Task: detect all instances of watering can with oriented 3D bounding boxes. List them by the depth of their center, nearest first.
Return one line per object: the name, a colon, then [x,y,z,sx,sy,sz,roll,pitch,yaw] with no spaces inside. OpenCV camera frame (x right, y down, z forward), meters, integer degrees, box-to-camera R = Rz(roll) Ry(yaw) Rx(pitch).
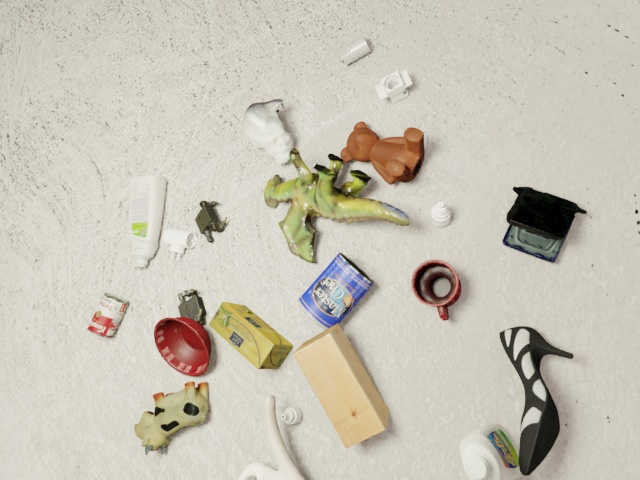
watering can: [-0.071,0.509,1.023,0.225,0.104,0.347,15,93,27]

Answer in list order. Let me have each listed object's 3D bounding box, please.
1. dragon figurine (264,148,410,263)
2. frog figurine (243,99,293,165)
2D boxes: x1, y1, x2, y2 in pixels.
dragon figurine: [0.004,-0.059,1.178,0.416,0.122,0.238,41,120,34]
frog figurine: [-0.131,-0.263,1.295,0.136,0.123,0.161,-20,74,53]
